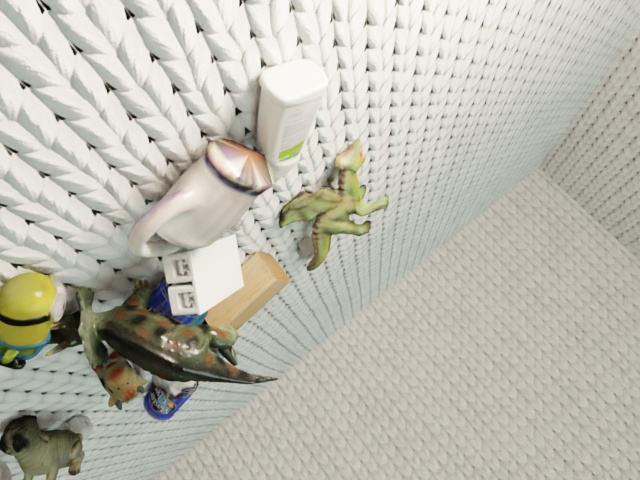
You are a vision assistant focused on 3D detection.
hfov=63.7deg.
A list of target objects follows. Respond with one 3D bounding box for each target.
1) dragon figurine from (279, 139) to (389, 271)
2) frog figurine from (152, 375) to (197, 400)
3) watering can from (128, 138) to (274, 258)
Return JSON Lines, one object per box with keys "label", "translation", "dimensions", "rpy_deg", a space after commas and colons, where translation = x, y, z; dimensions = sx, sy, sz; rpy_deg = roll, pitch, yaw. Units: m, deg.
{"label": "dragon figurine", "translation": [0.004, -0.061, 1.214], "dimensions": [0.242, 0.403, 0.124], "rpy_deg": [9, 38, -41]}
{"label": "frog figurine", "translation": [-0.376, 0.323, 1.375], "dimensions": [0.123, 0.159, 0.137], "rpy_deg": [13, 5, 36]}
{"label": "watering can", "translation": [-0.164, -0.063, 0.837], "dimensions": [0.222, 0.104, 0.350], "rpy_deg": [-42, -5, 19]}
